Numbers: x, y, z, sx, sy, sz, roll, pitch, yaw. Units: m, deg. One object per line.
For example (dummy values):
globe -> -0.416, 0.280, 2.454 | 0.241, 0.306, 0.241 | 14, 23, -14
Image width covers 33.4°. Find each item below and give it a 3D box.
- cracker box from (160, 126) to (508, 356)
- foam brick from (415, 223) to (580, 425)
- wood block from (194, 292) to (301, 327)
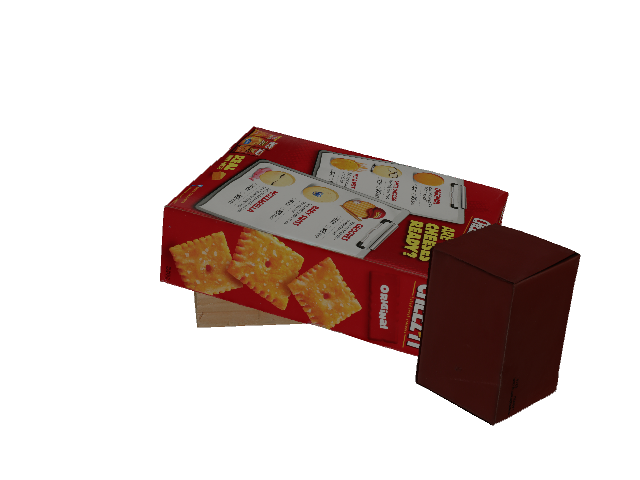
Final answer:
cracker box -> 0.014, -0.003, 0.780 | 0.214, 0.072, 0.164 | 16, 30, 13
foam brick -> 0.084, 0.039, 0.515 | 0.052, 0.078, 0.051 | -18, 32, -40
wood block -> -0.022, 0.027, 1.061 | 0.206, 0.091, 0.090 | -1, 20, -8
